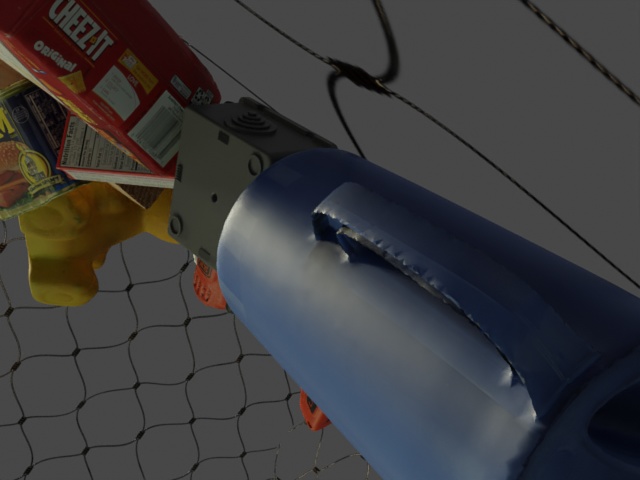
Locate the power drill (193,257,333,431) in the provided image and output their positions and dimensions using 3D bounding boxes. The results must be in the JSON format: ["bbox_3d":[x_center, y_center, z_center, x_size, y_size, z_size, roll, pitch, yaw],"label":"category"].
[{"bbox_3d":[-0.025,0.037,0.807,0.188,0.057,0.185,51,149,23],"label":"power drill"}]

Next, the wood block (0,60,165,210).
[{"bbox_3d":[-0.202,-0.124,0.855,0.206,0.090,0.090,34,175,20],"label":"wood block"}]

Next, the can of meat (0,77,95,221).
[{"bbox_3d":[-0.211,-0.068,0.768,0.102,0.057,0.084,-15,106,43],"label":"can of meat"}]

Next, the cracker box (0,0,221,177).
[{"bbox_3d":[-0.176,-0.144,0.629,0.214,0.072,0.164,36,174,30],"label":"cracker box"}]

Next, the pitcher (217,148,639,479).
[{"bbox_3d":[0.049,0.039,0.478,0.144,0.149,0.243,-4,-154,-35],"label":"pitcher"}]

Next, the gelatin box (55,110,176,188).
[{"bbox_3d":[-0.126,-0.075,0.717,0.089,0.073,0.030,5,167,14],"label":"gelatin box"}]

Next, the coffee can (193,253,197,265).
[{"bbox_3d":[-0.050,0.025,1.134,0.140,0.103,0.102,35,175,26],"label":"coffee can"}]
